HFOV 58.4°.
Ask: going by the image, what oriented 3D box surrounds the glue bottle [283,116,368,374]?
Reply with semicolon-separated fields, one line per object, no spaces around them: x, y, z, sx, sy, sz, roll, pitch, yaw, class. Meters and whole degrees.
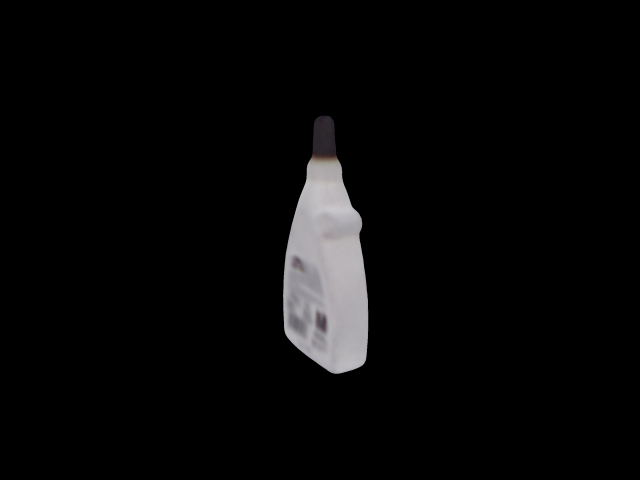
0.004;0.001;0.400;0.037;0.173;0.077;-12;23;-31;glue bottle
